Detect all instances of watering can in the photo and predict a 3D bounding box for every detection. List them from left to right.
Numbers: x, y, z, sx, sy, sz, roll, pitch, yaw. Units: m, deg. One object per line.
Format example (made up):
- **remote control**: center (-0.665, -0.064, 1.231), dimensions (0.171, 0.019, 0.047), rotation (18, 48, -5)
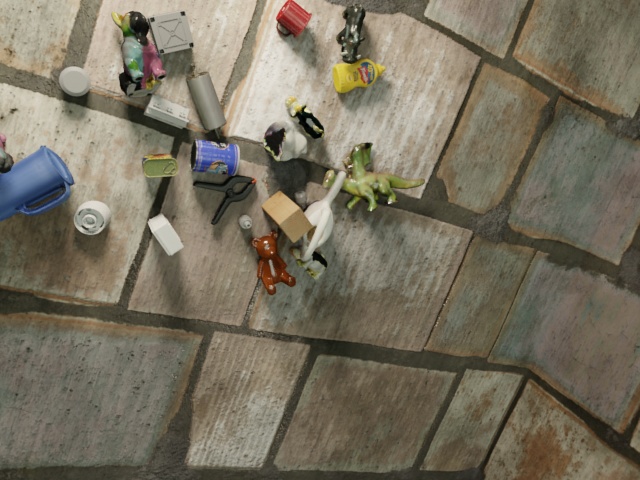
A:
- **watering can**: center (0.006, -0.092, 1.822), dimensions (0.104, 0.227, 0.345), rotation (23, 99, -12)

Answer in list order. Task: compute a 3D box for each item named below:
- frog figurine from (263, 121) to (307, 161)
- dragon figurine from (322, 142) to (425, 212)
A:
- **frog figurine**: center (-0.114, -0.339, 1.759), dimensions (0.161, 0.123, 0.136), rotation (-23, 115, -56)
- **dragon figurine**: center (0.193, -0.247, 1.924), dimensions (0.413, 0.123, 0.239), rotation (-24, 109, -17)
